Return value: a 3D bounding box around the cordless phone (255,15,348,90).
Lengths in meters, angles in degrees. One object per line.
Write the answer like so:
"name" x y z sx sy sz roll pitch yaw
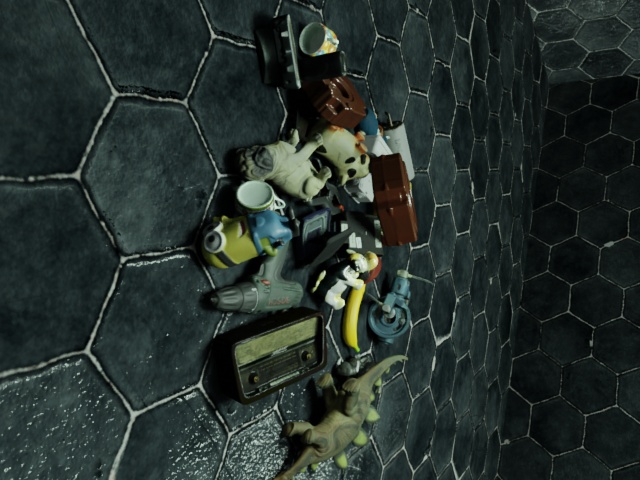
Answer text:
"cordless phone" -0.031 -0.380 1.074 0.089 0.184 0.146 -27 114 -48

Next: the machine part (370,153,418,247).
"machine part" 0.190 -0.101 1.355 0.201 0.087 0.201 -89 161 -44

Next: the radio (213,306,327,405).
"radio" -0.092 0.225 1.068 0.229 0.073 0.131 -14 104 -38

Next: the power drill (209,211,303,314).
"power drill" -0.113 0.045 1.068 0.232 0.086 0.207 17 73 -50

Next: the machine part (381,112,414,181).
"machine part" 0.222 -0.253 1.554 0.079 0.079 0.242 -47 130 -44

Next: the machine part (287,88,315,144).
"machine part" -0.040 -0.281 1.197 0.084 0.039 0.139 35 61 -57

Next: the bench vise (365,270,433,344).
"bench vise" 0.206 0.180 1.499 0.223 0.129 0.240 -62 161 -5

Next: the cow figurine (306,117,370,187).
"cow figurine" 0.047 -0.204 1.272 0.194 0.127 0.085 31 39 -36

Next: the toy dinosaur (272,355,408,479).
"toy dinosaur" 0.061 0.409 1.283 0.471 0.105 0.198 -42 128 -26

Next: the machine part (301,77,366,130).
"machine part" 0.030 -0.329 1.202 0.179 0.056 0.179 36 32 -27

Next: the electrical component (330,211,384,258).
"electrical component" 0.089 -0.012 1.344 0.134 0.058 0.115 5 74 -26

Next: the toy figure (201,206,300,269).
"toy figure" -0.125 -0.002 0.966 0.082 0.180 0.089 -110 -174 -64

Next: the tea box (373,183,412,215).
"tea box" 0.206 -0.077 1.524 0.068 0.098 0.169 -12 100 -56

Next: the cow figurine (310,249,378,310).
"cow figurine" 0.056 0.078 1.275 0.167 0.068 0.098 -47 121 6

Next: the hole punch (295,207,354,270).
"hole punch" -0.003 -0.004 1.230 0.142 0.092 0.115 -31 162 -50

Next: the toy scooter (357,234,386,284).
"toy scooter" 0.139 0.032 1.449 0.135 0.075 0.183 16 75 -52

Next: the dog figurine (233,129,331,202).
"dog figurine" -0.087 -0.129 1.101 0.190 0.121 0.172 -32 116 -35

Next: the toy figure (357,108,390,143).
"toy figure" 0.141 -0.296 1.450 0.154 0.064 0.058 46 17 -53

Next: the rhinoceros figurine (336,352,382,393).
"rhinoceros figurine" 0.107 0.356 1.420 0.190 0.073 0.112 23 74 -55

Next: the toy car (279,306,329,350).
"toy car" -0.049 0.221 1.196 0.089 0.053 0.201 -50 131 -19
